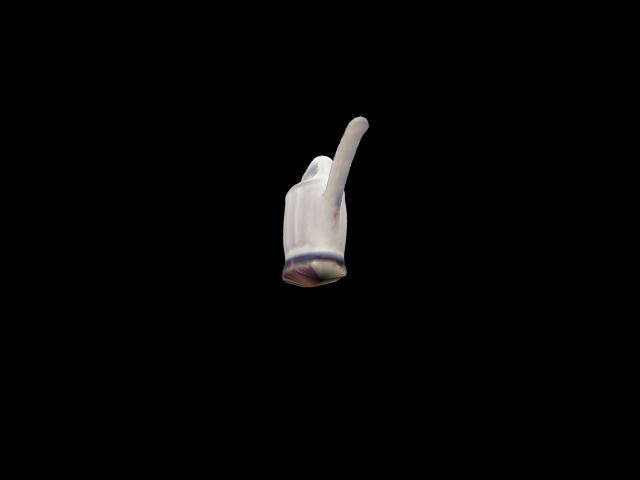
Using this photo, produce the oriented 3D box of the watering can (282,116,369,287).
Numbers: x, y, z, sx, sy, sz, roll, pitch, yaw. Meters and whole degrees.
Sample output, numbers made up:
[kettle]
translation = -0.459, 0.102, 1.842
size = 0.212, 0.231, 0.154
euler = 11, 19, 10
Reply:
[watering can]
translation = 0.003, -0.043, 0.850
size = 0.104, 0.228, 0.343
euler = 5, -18, -16
